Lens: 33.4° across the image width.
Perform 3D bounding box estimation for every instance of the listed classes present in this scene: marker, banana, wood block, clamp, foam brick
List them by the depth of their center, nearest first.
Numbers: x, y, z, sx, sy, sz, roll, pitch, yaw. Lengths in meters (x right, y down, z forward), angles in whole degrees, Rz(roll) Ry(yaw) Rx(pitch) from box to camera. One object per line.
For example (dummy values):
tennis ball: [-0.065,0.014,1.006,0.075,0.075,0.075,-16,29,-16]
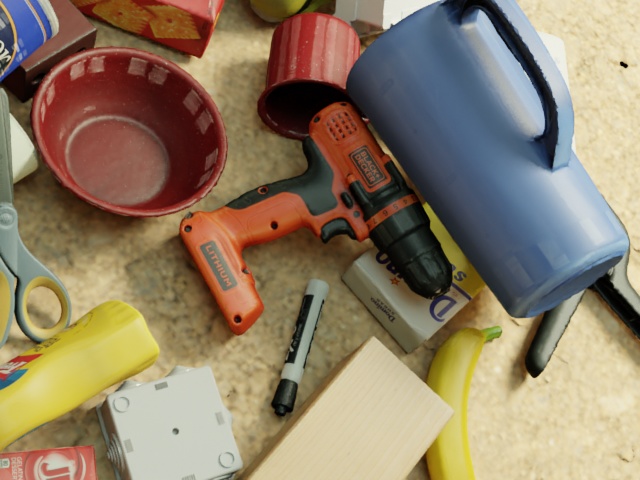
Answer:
wood block: [-0.002,0.184,0.810,0.091,0.090,0.205,43,62,1]
marker: [-0.017,0.089,0.885,0.020,0.020,0.121,22,63,-9]
banana: [0.118,0.152,0.895,0.069,0.037,0.197,16,64,-11]
foam brick: [-0.235,-0.164,0.896,0.078,0.053,0.051,-40,85,-28]
clamp: [0.243,0.034,0.987,0.164,0.036,0.210,-4,69,-22]

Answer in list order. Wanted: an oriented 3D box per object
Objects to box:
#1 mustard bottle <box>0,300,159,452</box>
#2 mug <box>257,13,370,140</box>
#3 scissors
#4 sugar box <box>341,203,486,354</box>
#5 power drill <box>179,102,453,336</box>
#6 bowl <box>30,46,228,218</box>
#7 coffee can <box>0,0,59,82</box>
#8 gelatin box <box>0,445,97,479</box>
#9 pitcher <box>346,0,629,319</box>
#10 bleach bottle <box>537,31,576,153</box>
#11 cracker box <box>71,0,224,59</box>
mustard bottle: [-0.214,0.112,0.763,0.191,0.096,0.058,-31,103,-26]
mug: [0.003,-0.143,0.955,0.117,0.093,0.081,22,57,-29]
scissors: [-0.222,-0.005,0.811,0.096,0.016,0.202,14,91,-28]
sugar box: [0.113,0.011,0.948,0.176,0.048,0.093,-39,84,-29]
power drill: [-0.006,0.001,0.874,0.187,0.057,0.184,-30,78,-9]
bowl: [-0.160,-0.078,0.879,0.162,0.055,0.162,11,60,-19]
coffee can: [-0.274,-0.143,0.765,0.103,0.103,0.140,43,73,2]
gelatin box: [-0.197,0.196,0.771,0.073,0.030,0.089,-1,69,-20]
pitcher: [0.138,-0.069,0.838,0.145,0.149,0.243,-34,73,8]
bleach bottle: [0.176,-0.065,0.942,0.102,0.068,0.251,6,66,-14]
cracker box: [-0.177,-0.278,0.954,0.213,0.072,0.164,20,62,-10]
